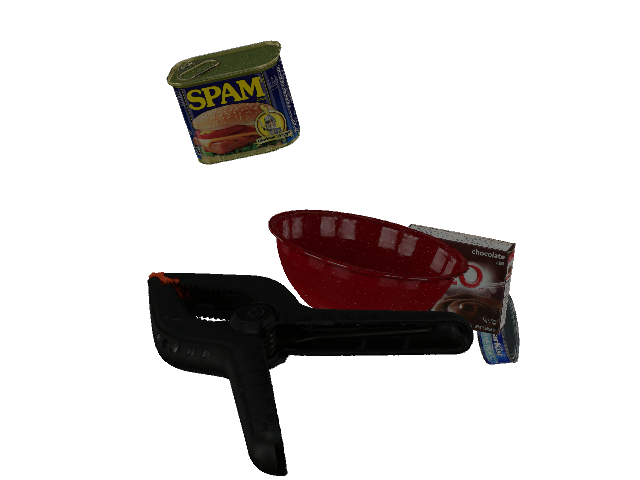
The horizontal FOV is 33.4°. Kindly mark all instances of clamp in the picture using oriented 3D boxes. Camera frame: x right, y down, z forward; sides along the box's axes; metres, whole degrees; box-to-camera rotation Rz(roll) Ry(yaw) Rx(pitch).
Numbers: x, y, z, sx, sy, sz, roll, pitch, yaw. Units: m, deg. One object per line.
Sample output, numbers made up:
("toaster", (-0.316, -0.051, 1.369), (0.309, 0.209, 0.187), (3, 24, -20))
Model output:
("clamp", (-0.026, 0.056, 0.640), (0.164, 0.036, 0.210), (-22, 30, -33))

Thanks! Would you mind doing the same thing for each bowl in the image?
("bowl", (0.033, 0.025, 0.847), (0.162, 0.055, 0.162), (11, 15, -3))

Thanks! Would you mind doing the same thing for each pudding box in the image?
("pudding box", (0.134, 0.038, 1.074), (0.114, 0.090, 0.039), (10, 22, 17))

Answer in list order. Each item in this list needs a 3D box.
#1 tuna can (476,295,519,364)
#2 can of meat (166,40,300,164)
("tuna can", (0.214, 0.106, 1.286), (0.034, 0.086, 0.086), (-8, -3, 21))
("can of meat", (-0.075, -0.121, 0.950), (0.102, 0.084, 0.057), (-10, 31, 10))
